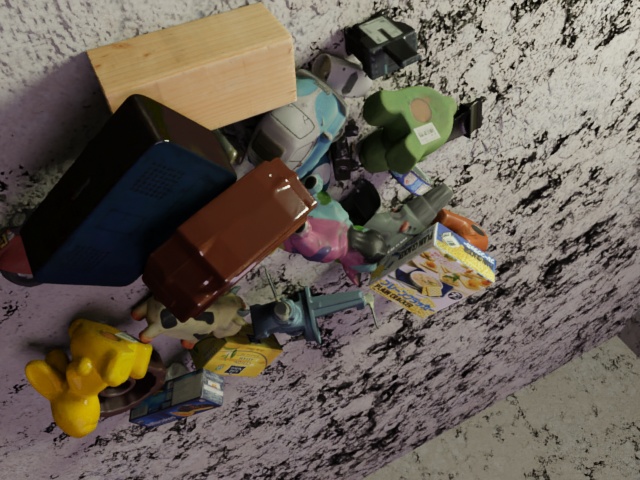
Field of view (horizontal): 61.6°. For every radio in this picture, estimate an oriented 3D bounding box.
[{"bbox_3d":[-0.210,-0.041,0.597,0.229,0.073,0.131,-40,153,21],"label":"radio"}]

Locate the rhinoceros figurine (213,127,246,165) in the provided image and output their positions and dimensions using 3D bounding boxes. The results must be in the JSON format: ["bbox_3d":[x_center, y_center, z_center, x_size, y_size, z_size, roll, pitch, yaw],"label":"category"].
[{"bbox_3d":[-0.178,-0.071,0.702,0.190,0.112,0.073,-57,-176,11],"label":"rhinoceros figurine"}]

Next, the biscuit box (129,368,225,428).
[{"bbox_3d":[-0.279,0.309,1.040,0.203,0.059,0.062,-24,140,26],"label":"biscuit box"}]

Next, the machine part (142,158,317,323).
[{"bbox_3d":[-0.110,0.005,0.655,0.201,0.087,0.201,-44,-177,-27],"label":"machine part"}]

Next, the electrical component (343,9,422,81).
[{"bbox_3d":[0.090,-0.246,0.698,0.075,0.119,0.047,-30,145,-10],"label":"electrical component"}]

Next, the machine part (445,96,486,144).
[{"bbox_3d":[0.232,-0.196,0.946,0.139,0.039,0.084,-28,150,-11],"label":"machine part"}]

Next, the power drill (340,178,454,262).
[{"bbox_3d":[0.128,-0.048,1.013,0.232,0.086,0.207,-44,152,19],"label":"power drill"}]

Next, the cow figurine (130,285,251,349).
[{"bbox_3d":[-0.211,0.128,0.940,0.127,0.086,0.194,-40,145,20],"label":"cow figurine"}]

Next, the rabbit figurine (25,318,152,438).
[{"bbox_3d":[-0.372,0.220,0.840,0.122,0.162,0.173,-123,-126,-87],"label":"rabbit figurine"}]

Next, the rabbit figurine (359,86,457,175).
[{"bbox_3d":[0.122,-0.169,0.836,0.159,0.121,0.170,-36,-179,-25],"label":"rabbit figurine"}]

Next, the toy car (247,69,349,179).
[{"bbox_3d":[-0.047,-0.137,0.708,0.161,0.109,0.103,-48,177,31],"label":"toy car"}]

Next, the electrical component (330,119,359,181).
[{"bbox_3d":[0.040,-0.139,0.835,0.045,0.078,0.102,-8,139,-2],"label":"electrical component"}]

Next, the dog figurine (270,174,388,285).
[{"bbox_3d":[-0.002,-0.003,0.860,0.192,0.108,0.219,-5,152,34],"label":"dog figurine"}]

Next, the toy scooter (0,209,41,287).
[{"bbox_3d":[-0.316,-0.012,0.690,0.184,0.075,0.135,-6,137,-38],"label":"toy scooter"}]

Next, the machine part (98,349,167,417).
[{"bbox_3d":[-0.374,0.255,0.980,0.179,0.056,0.179,-22,145,-16],"label":"machine part"}]

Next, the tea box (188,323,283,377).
[{"bbox_3d":[-0.170,0.222,1.094,0.098,0.068,0.169,-47,144,17],"label":"tea box"}]

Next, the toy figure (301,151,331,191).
[{"bbox_3d":[-0.013,-0.133,0.809,0.154,0.058,0.064,82,30,-51],"label":"toy figure"}]

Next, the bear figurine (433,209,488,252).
[{"bbox_3d":[0.277,0.040,1.200,0.132,0.120,0.195,9,132,-41],"label":"bear figurine"}]

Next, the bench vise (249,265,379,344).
[{"bbox_3d":[-0.011,0.136,1.058,0.241,0.129,0.223,-13,151,0],"label":"bench vise"}]
